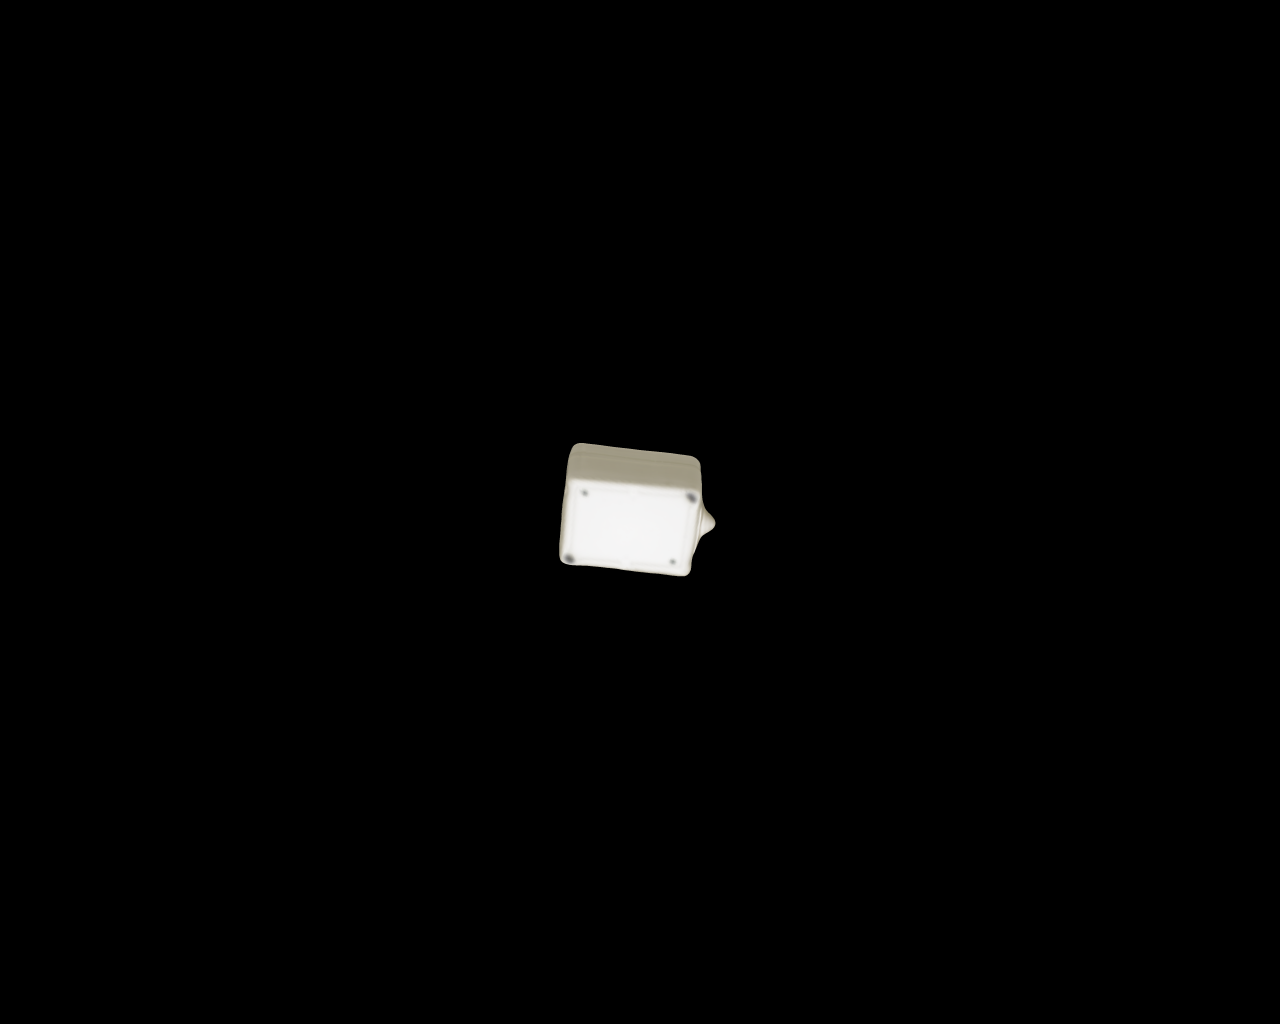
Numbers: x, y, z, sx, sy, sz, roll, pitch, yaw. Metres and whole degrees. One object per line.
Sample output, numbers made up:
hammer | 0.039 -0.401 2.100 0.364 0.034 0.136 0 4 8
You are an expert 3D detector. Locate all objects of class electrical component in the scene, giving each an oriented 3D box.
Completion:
electrical component | 0.001 -0.003 0.650 0.096 0.061 0.061 6 27 -3
